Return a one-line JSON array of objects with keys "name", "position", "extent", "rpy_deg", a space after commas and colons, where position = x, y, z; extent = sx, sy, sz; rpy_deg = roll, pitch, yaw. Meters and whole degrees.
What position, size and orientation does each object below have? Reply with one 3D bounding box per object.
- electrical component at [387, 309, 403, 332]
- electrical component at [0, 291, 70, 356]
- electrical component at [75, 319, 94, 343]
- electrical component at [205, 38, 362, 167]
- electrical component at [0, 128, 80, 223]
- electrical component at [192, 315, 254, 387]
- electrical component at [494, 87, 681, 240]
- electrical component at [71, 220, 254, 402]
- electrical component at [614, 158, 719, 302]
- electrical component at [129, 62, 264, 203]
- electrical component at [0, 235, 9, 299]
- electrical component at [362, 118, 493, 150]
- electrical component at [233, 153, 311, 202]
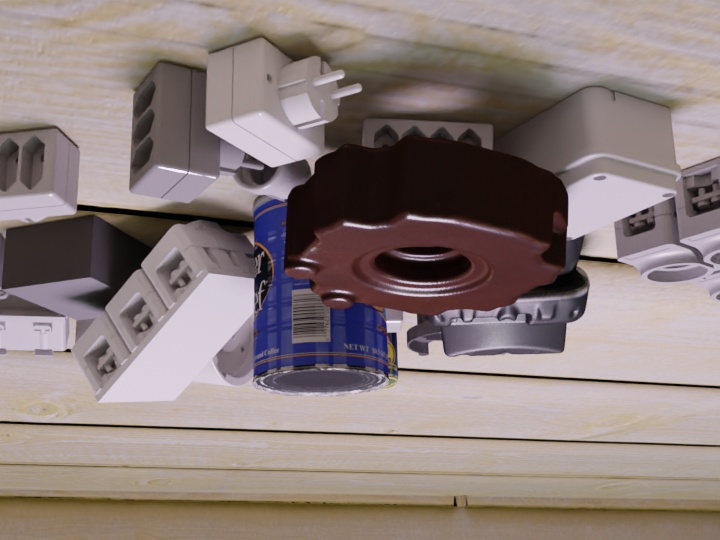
[{"name": "electrical component", "position": [0.007, 0.026, 1.000], "extent": [0.066, 0.047, 0.076], "rpy_deg": [-1, 162, -2]}, {"name": "electrical component", "position": [-0.324, 0.038, 0.965], "extent": [0.121, 0.063, 0.078], "rpy_deg": [2, -157, -10]}, {"name": "electrical component", "position": [-0.215, 0.047, 1.024], "extent": [0.096, 0.061, 0.062], "rpy_deg": [-10, 160, 25]}, {"name": "electrical component", "position": [-0.037, -0.097, 0.605], "extent": [0.077, 0.047, 0.066], "rpy_deg": [-11, 160, 28]}, {"name": "electrical component", "position": [-0.228, -0.055, 0.724], "extent": [0.083, 0.047, 0.075], "rpy_deg": [-4, 162, 9]}, {"name": "electrical component", "position": [-0.137, 0.052, 0.980], "extent": [0.060, 0.108, 0.108], "rpy_deg": [-2, 163, 24]}, {"name": "electrical component", "position": [0.143, -0.065, 0.704], "extent": [0.078, 0.057, 0.113], "rpy_deg": [9, 159, -30]}, {"name": "electrical component", "position": [-0.152, 0.035, 0.870], "extent": [0.150, 0.061, 0.089], "rpy_deg": [-47, 153, 21]}, {"name": "electrical component", "position": [0.296, -0.024, 0.842], "extent": [0.186, 0.060, 0.105], "rpy_deg": [13, 157, -39]}, {"name": "electrical component", "position": [-0.092, -0.077, 0.637], "extent": [0.077, 0.065, 0.047], "rpy_deg": [9, 160, -29]}, {"name": "electrical component", "position": [-0.319, -0.001, 0.899], "extent": [0.081, 0.042, 0.064], "rpy_deg": [2, 166, -8]}, {"name": "electrical component", "position": [0.042, -0.062, 0.713], "extent": [0.083, 0.047, 0.075], "rpy_deg": [3, 163, 1]}, {"name": "electrical component", "position": [-0.058, -0.067, 0.716], "extent": [0.040, 0.040, 0.046], "rpy_deg": [-9, 167, 23]}]
